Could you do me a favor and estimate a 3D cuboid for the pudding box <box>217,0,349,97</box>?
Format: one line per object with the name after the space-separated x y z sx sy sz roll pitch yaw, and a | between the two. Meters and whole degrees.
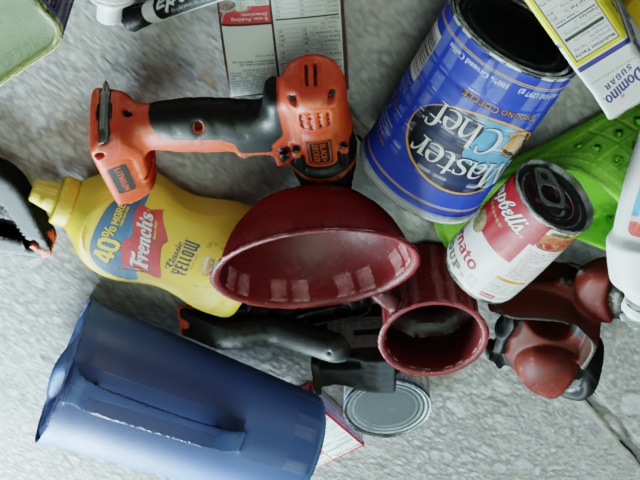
-0.026 -0.157 0.755 0.090 0.039 0.113 -3 134 2 | pudding box

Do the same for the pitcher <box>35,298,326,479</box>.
-0.119 0.154 0.947 0.242 0.149 0.145 21 131 -14 | pitcher

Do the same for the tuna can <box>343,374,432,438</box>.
0.065 0.153 1.036 0.086 0.033 0.086 0 132 -1 | tuna can

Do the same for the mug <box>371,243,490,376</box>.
0.084 0.052 0.914 0.117 0.081 0.093 28 126 -24 | mug

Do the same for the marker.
-0.096 -0.163 0.729 0.121 0.020 0.020 -7 138 42 | marker

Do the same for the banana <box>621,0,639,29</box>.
0.234 -0.201 0.724 0.069 0.037 0.198 13 132 8 | banana

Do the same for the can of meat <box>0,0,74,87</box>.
-0.214 -0.153 0.725 0.102 0.084 0.057 -28 127 22 | can of meat

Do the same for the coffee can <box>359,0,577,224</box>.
0.104 -0.096 0.768 0.102 0.103 0.140 18 129 -17 | coffee can

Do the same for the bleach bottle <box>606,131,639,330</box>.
0.273 -0.045 0.761 0.103 0.068 0.251 21 118 21 | bleach bottle

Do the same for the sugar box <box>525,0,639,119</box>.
0.154 -0.171 0.687 0.048 0.093 0.176 -34 113 26 | sugar box

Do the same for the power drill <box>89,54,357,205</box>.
-0.066 -0.069 0.793 0.187 0.057 0.184 -6 154 2 | power drill

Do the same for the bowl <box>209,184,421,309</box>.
-0.005 0.001 0.820 0.162 0.055 0.162 -5 157 -2 | bowl

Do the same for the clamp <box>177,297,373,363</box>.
-0.037 0.068 0.934 0.172 0.120 0.039 6 104 21 | clamp

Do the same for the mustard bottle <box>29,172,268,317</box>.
-0.142 -0.008 0.871 0.191 0.058 0.096 21 114 -17 | mustard bottle

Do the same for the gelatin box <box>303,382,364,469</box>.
-0.010 0.189 1.071 0.073 0.030 0.089 -31 125 23 | gelatin box

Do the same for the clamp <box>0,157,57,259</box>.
-0.296 -0.055 0.842 0.209 0.036 0.165 29 126 -20 | clamp

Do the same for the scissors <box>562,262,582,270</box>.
0.316 0.044 0.956 0.201 0.016 0.096 33 122 -27 | scissors

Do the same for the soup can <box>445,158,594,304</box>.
0.150 -0.005 0.814 0.068 0.068 0.102 20 137 -18 | soup can
